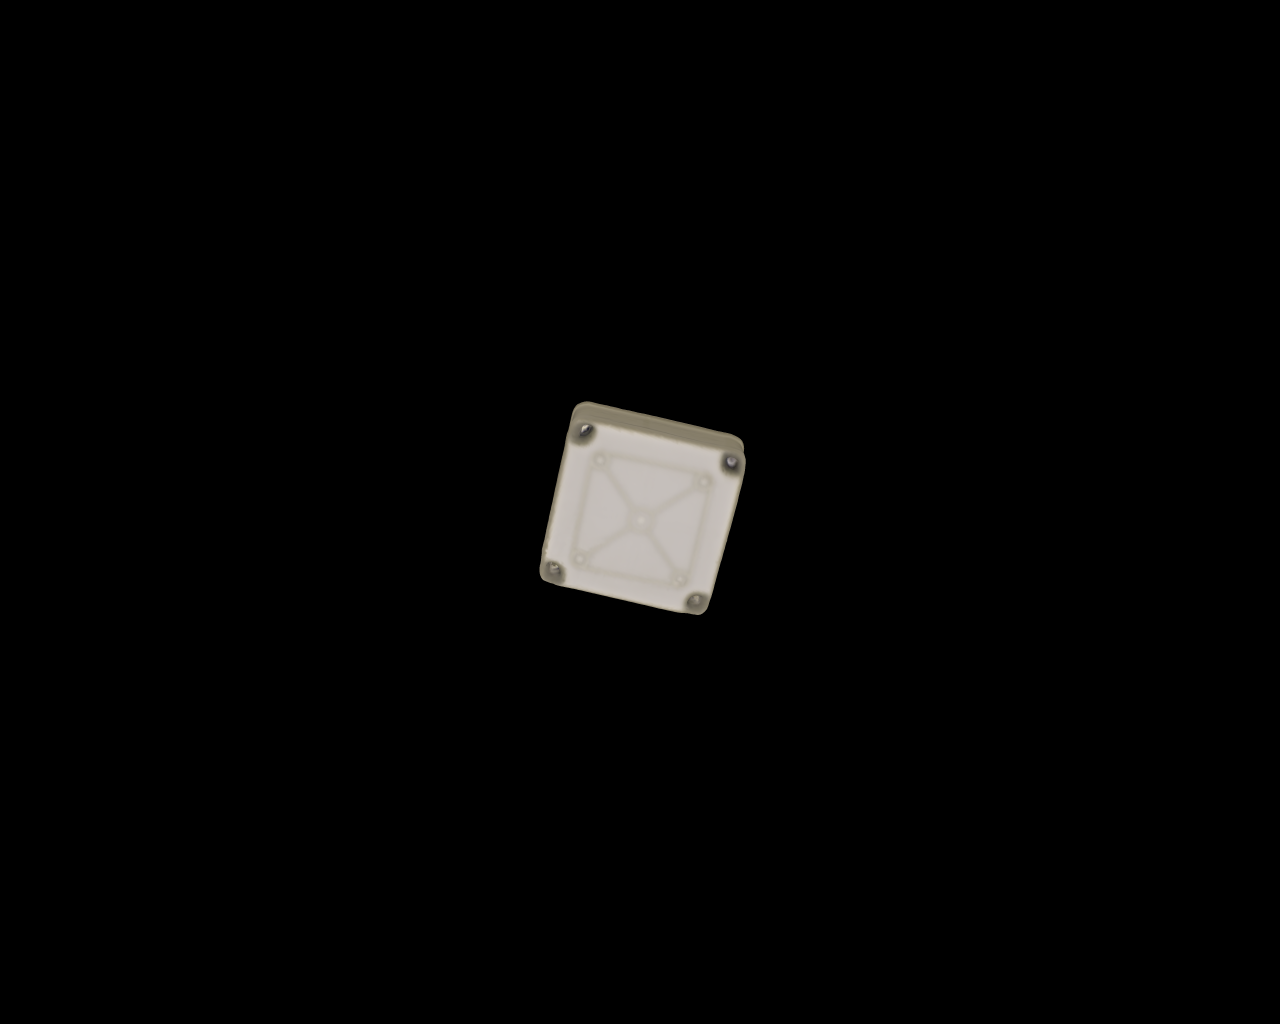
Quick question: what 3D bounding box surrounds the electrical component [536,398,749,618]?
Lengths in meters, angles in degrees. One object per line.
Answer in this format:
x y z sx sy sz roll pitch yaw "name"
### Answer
0.001 -0.003 0.650 0.109 0.108 0.056 13 16 -4 "electrical component"
